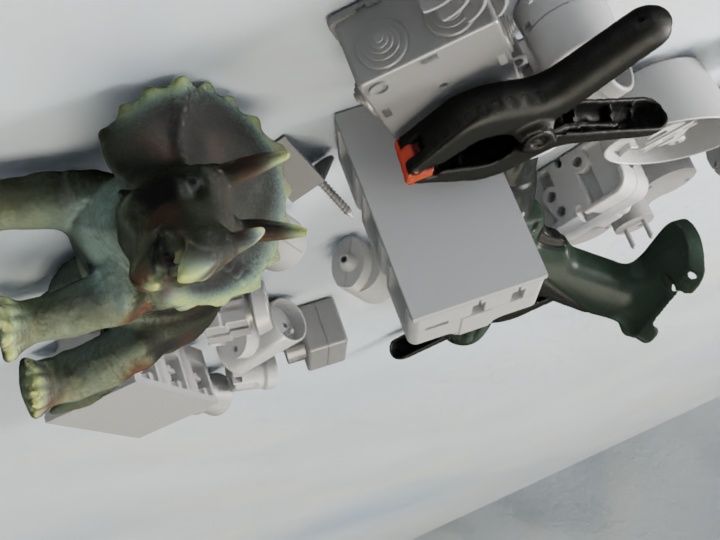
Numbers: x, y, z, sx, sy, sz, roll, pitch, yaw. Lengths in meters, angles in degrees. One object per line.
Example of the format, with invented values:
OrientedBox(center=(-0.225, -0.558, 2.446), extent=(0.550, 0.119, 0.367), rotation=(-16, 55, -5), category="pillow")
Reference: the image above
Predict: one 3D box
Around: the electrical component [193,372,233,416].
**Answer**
OrientedBox(center=(-0.162, 0.124, 1.084), extent=(0.045, 0.045, 0.055), rotation=(-29, 158, 24), category="electrical component")

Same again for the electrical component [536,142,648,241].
OrientedBox(center=(0.190, -0.067, 0.908), extent=(0.095, 0.053, 0.059), rotation=(-33, 157, 32), category="electrical component")

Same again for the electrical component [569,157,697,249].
OrientedBox(center=(0.236, -0.055, 0.952), extent=(0.138, 0.073, 0.052), rotation=(-34, 156, 35), category="electrical component")

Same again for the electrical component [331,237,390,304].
OrientedBox(center=(0.000, 0.000, 0.914), extent=(0.043, 0.043, 0.081), rotation=(-25, 160, 13), category="electrical component")

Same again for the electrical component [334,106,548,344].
OrientedBox(center=(0.049, -0.038, 0.701), extent=(0.089, 0.150, 0.061), rotation=(-18, 159, -6), category="electrical component")

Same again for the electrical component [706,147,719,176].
OrientedBox(center=(0.320, -0.113, 0.876), extent=(0.051, 0.080, 0.080), rotation=(-9, 158, -15), category="electrical component")

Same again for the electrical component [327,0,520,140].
OrientedBox(center=(0.040, -0.124, 0.615), extent=(0.100, 0.048, 0.100), rotation=(-24, 160, 10), category="electrical component")

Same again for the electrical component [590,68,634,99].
OrientedBox(center=(0.156, -0.129, 0.733), extent=(0.040, 0.040, 0.046), rotation=(0, 157, -45), category="electrical component")

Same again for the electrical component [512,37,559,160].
OrientedBox(center=(0.107, -0.109, 0.702), extent=(0.058, 0.057, 0.078), rotation=(-27, 157, 9), category="electrical component")

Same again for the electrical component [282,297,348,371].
OrientedBox(center=(-0.056, 0.067, 1.033), extent=(0.077, 0.047, 0.065), rotation=(-17, 160, -9), category="electrical component")

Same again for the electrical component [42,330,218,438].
OrientedBox(center=(-0.203, 0.096, 0.944), extent=(0.089, 0.061, 0.150), rotation=(-25, 160, 12), category="electrical component")

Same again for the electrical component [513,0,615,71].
OrientedBox(center=(0.127, -0.144, 0.649), extent=(0.055, 0.047, 0.055), rotation=(-18, 160, -7), category="electrical component")

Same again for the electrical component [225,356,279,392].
OrientedBox(center=(-0.110, 0.103, 1.089), extent=(0.046, 0.040, 0.040), rotation=(-7, 157, -20), category="electrical component")

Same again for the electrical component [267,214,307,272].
OrientedBox(center=(-0.073, -0.029, 0.766), extent=(0.043, 0.043, 0.081), rotation=(-25, 160, 12), category="electrical component")

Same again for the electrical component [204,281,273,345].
OrientedBox(center=(-0.104, 0.034, 0.903), extent=(0.055, 0.048, 0.066), rotation=(-11, 160, -3), category="electrical component")

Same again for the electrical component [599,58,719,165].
OrientedBox(center=(0.226, -0.112, 0.806), extent=(0.099, 0.064, 0.099), rotation=(-18, 161, -6), category="electrical component")

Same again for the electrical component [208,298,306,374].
OrientedBox(center=(-0.102, 0.061, 0.968), extent=(0.077, 0.043, 0.079), rotation=(-31, 162, 33), category="electrical component")
